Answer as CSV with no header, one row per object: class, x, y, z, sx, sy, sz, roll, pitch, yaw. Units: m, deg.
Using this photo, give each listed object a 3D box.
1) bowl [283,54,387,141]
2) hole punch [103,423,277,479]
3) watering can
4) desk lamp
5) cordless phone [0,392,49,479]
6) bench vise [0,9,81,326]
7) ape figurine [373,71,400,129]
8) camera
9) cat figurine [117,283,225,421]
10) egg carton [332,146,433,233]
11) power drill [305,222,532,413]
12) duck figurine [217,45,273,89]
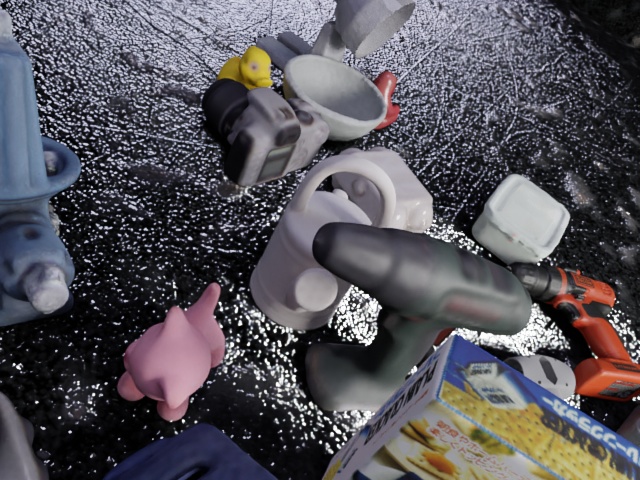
bowl,0.013,-0.203,0.868,0.168,0.074,0.167,17,43,-16
hole punch,-0.097,0.186,0.402,0.109,0.091,0.101,-25,64,-44
watering can,0.007,0.003,0.567,0.101,0.194,0.172,9,45,-23
desk lamp,0.024,-0.348,0.913,0.203,0.213,0.118,41,42,12
cordless phone,-0.197,0.138,0.318,0.094,0.185,0.147,-16,58,-40
bench vise,-0.233,-0.052,0.460,0.207,0.219,0.122,42,42,14
ape figurine,0.097,-0.233,0.934,0.077,0.092,0.076,45,43,17
camera,-0.077,-0.159,0.751,0.143,0.100,0.136,-25,65,-44
cat figurine,-0.115,0.088,0.469,0.067,0.117,0.128,29,41,-1
egg carton,0.081,-0.064,0.773,0.107,0.069,0.150,-10,55,-37
power drill,0.067,0.075,0.519,0.230,0.208,0.075,8,45,-24
duck figurine,-0.102,-0.239,0.828,0.078,0.086,0.104,-10,55,-37
